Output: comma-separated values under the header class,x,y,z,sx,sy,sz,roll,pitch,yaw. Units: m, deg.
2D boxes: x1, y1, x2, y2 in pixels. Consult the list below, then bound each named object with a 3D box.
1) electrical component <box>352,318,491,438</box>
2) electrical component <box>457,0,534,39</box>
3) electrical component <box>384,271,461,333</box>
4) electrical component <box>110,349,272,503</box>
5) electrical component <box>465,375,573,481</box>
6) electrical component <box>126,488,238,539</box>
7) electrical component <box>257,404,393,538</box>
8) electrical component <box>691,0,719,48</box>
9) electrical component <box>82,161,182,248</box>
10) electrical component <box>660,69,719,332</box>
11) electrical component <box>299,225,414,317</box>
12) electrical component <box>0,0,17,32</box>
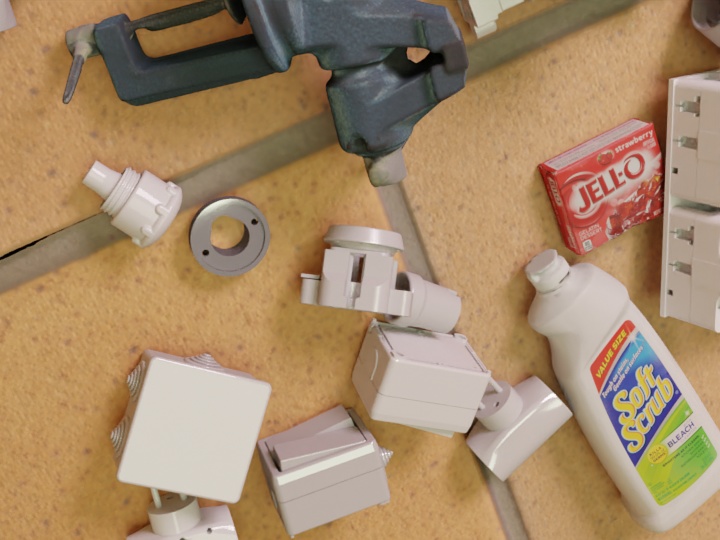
class,x,y,z,sx,sy,sz,roll,pitch,yaw
electrical component,0.049,0.083,0.801,0.096,0.061,0.061,11,111,-21
electrical component,0.094,-0.200,0.735,0.055,0.048,0.066,-24,113,-1
electrical component,0.046,0.025,0.796,0.046,0.040,0.040,17,101,-27
electrical component,-0.120,0.108,0.756,0.100,0.048,0.099,16,91,-21
electrical component,0.114,0.113,0.844,0.077,0.043,0.079,-44,115,0
electrical component,-0.133,0.188,0.789,0.077,0.043,0.079,-16,103,-13
electrical component,-0.022,0.144,0.799,0.096,0.061,0.061,-18,112,-12
electrical component,0.288,-0.199,0.771,0.064,0.099,0.099,26,98,-17
electrical component,-0.152,-0.048,0.707,0.062,0.048,0.048,34,95,-17
electrical component,0.291,-0.057,0.819,0.105,0.060,0.186,-16,113,-32
electrical component,0.000,0.000,0.758,0.078,0.058,0.057,7,87,8
electrical component,-0.220,-0.182,0.640,0.079,0.044,0.077,-18,112,-12
